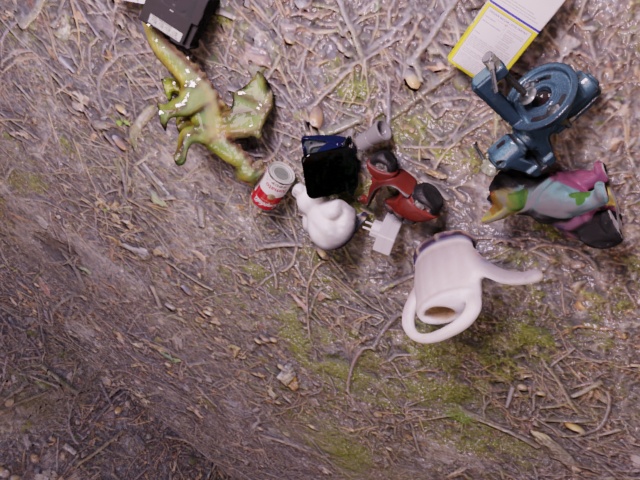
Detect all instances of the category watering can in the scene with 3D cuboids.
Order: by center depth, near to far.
[{"bbox_3d":[0.284,0.074,1.028,0.103,0.230,0.341,26,136,-24],"label":"watering can"}]

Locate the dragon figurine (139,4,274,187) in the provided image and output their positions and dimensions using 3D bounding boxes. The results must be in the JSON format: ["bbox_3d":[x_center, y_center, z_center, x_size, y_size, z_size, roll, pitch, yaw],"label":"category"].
[{"bbox_3d":[-0.213,-0.290,1.067,0.242,0.125,0.403,-7,116,9],"label":"dragon figurine"}]

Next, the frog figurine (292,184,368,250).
[{"bbox_3d":[0.003,-0.057,1.126,0.158,0.125,0.136,37,155,-23],"label":"frog figurine"}]
